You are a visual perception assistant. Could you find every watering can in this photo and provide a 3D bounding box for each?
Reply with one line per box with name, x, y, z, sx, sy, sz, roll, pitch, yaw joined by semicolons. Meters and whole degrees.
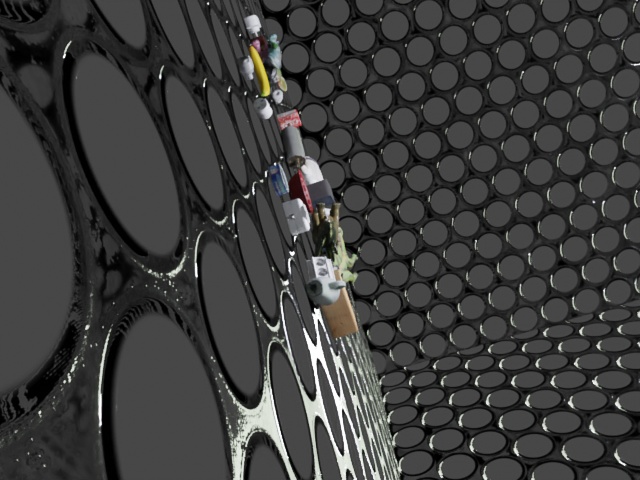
watering can;-0.046;-0.285;2.305;0.340;0.104;0.229;66;7;-55

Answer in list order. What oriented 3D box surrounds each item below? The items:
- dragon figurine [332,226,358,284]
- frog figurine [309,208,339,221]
dragon figurine;0.072;0.123;2.150;0.238;0.122;0.420;57;30;-53
frog figurine;0.007;-0.115;2.291;0.137;0.124;0.157;8;-50;58
